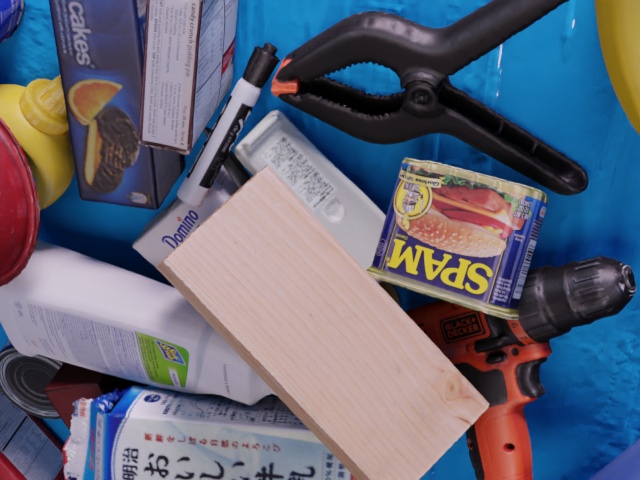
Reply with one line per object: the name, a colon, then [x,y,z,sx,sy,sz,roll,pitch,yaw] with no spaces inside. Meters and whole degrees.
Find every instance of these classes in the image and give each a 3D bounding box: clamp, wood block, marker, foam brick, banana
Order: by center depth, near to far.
banana: [0.184,-0.134,0.601,0.037,0.070,0.198,-25,133,-16]
clamp: [0.074,-0.092,0.678,0.210,0.036,0.164,-1,131,22]
wood block: [-0.002,0.060,0.692,0.206,0.090,0.090,47,170,-5]
marker: [-0.061,-0.077,0.716,0.020,0.020,0.121,29,105,-4]
foam brick: [-0.179,0.116,0.881,0.053,0.078,0.051,-8,120,23]

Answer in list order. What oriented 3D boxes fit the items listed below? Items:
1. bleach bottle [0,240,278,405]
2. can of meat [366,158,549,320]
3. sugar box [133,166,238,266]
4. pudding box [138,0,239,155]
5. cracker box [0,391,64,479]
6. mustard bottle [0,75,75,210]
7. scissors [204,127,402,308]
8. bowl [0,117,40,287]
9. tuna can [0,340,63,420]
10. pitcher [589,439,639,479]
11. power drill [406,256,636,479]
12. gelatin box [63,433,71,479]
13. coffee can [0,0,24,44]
bleach bottle: [-0.124,0.074,0.803,0.251,0.068,0.102,16,142,21]
can of meat: [0.090,-0.002,0.696,0.102,0.057,0.084,17,92,24]
sugar box: [-0.044,0.031,0.800,0.176,0.048,0.093,46,124,-12]
pudding box: [-0.081,-0.124,0.671,0.039,0.090,0.113,14,128,7]
cracker box: [-0.348,0.190,0.992,0.164,0.072,0.213,-23,114,29]
mustard bottle: [-0.234,-0.058,0.785,0.096,0.058,0.192,49,125,-5]
scissors: [-0.005,0.001,0.759,0.016,0.096,0.202,-20,92,61]
bowl: [-0.278,-0.030,0.751,0.162,0.055,0.162,11,115,25]
tuna can: [-0.239,0.115,0.927,0.086,0.033,0.086,9,127,11]
pitcher: [0.271,0.206,0.781,0.149,0.144,0.243,50,132,13]
power drill: [0.151,0.115,0.737,0.185,0.057,0.187,-21,81,40]
gelatin box: [-0.192,0.176,0.921,0.030,0.089,0.073,12,127,5]
coffee can: [-0.269,-0.140,0.686,0.103,0.140,0.103,8,127,11]
